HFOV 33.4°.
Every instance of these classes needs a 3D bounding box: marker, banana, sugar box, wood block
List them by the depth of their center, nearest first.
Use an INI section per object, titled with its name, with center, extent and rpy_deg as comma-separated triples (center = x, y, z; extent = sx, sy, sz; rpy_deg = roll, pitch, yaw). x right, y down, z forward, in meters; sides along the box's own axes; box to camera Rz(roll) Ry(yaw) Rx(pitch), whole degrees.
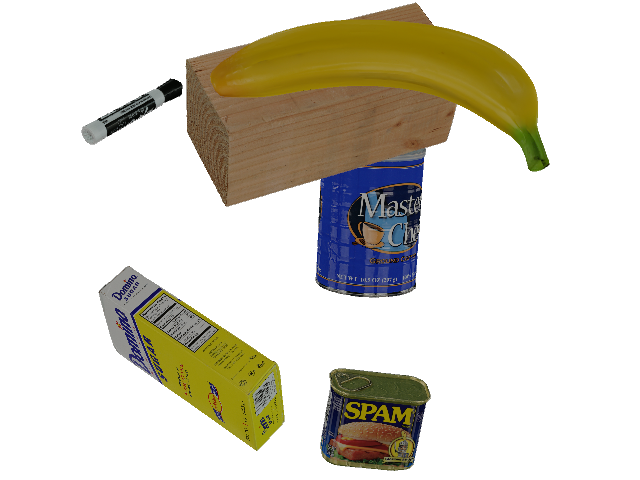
[banana]
center = 0.038, -0.094, 0.599
extent = 0.198, 0.069, 0.037
rpy_deg = 14, -32, 15
[wood block]
center = 0.002, -0.114, 0.877
extent = 0.205, 0.091, 0.090
rpy_deg = -17, -33, -18
[sugar box]
center = -0.113, 0.102, 0.933
extent = 0.176, 0.093, 0.048
rpy_deg = 27, 54, 24
[marker]
center = -0.176, -0.124, 1.014
extent = 0.020, 0.020, 0.120
rpy_deg = 0, 29, 44

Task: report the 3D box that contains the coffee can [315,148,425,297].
[coffee can]
center = 0.049, -0.025, 1.057
extent = 0.103, 0.140, 0.103
rpy_deg = 2, 14, -1

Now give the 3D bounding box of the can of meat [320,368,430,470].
[can of meat]
center = 0.054, 0.184, 1.088
extent = 0.102, 0.084, 0.057
rpy_deg = 7, 18, -6
